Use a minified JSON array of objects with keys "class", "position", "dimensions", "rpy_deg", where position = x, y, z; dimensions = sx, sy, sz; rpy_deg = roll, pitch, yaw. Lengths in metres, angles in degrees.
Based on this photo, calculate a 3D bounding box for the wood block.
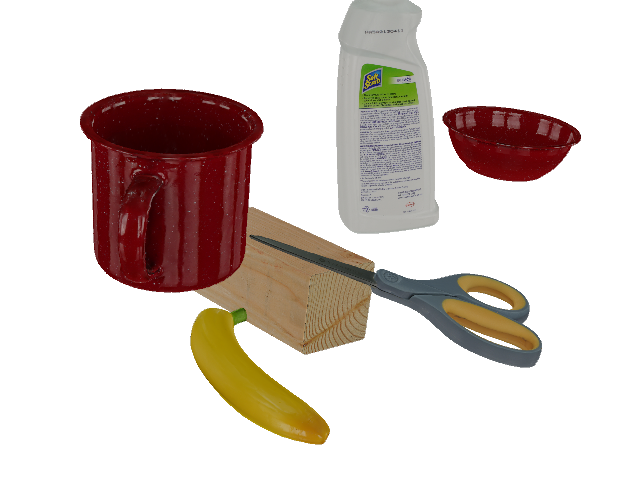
[{"class":"wood block","position":[-0.048,0.039,1.161],"dimensions":[0.090,0.090,0.206],"rpy_deg":[-10,24,-41]}]

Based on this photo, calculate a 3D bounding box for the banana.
[{"class":"banana","position":[-0.060,0.099,0.844],"dimensions":[0.069,0.037,0.198],"rpy_deg":[-7,29,-22]}]

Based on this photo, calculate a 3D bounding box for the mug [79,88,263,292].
[{"class":"mug","position":[-0.080,-0.020,0.551],"dimensions":[0.093,0.081,0.117],"rpy_deg":[7,28,3]}]

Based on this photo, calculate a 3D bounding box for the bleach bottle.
[{"class":"bleach bottle","position":[0.066,-0.131,1.008],"dimensions":[0.102,0.251,0.068],"rpy_deg":[-7,31,-12]}]

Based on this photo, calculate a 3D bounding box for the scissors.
[{"class":"scissors","position":[0.059,0.026,0.719],"dimensions":[0.202,0.016,0.096],"rpy_deg":[27,29,14]}]

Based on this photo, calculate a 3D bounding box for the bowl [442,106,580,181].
[{"class":"bowl","position":[0.220,-0.110,1.254],"dimensions":[0.162,0.055,0.162],"rpy_deg":[5,23,-2]}]
